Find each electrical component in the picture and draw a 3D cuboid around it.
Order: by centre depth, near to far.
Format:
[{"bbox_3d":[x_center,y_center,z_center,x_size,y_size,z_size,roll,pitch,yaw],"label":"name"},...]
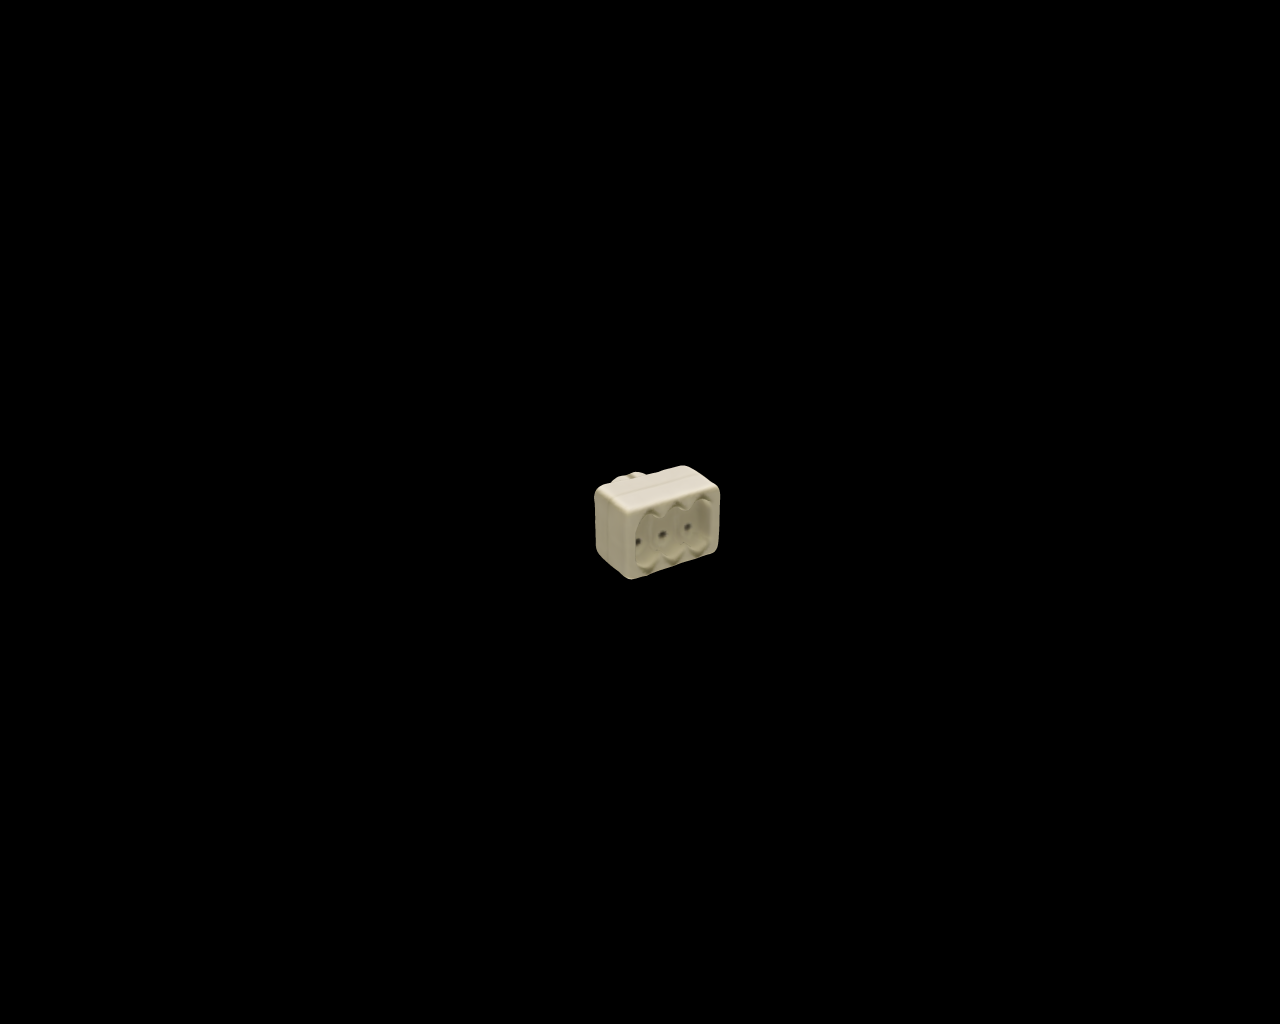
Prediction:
[{"bbox_3d":[0.001,-0.003,0.650,0.066,0.047,0.077,-16,32,-27],"label":"electrical component"}]
